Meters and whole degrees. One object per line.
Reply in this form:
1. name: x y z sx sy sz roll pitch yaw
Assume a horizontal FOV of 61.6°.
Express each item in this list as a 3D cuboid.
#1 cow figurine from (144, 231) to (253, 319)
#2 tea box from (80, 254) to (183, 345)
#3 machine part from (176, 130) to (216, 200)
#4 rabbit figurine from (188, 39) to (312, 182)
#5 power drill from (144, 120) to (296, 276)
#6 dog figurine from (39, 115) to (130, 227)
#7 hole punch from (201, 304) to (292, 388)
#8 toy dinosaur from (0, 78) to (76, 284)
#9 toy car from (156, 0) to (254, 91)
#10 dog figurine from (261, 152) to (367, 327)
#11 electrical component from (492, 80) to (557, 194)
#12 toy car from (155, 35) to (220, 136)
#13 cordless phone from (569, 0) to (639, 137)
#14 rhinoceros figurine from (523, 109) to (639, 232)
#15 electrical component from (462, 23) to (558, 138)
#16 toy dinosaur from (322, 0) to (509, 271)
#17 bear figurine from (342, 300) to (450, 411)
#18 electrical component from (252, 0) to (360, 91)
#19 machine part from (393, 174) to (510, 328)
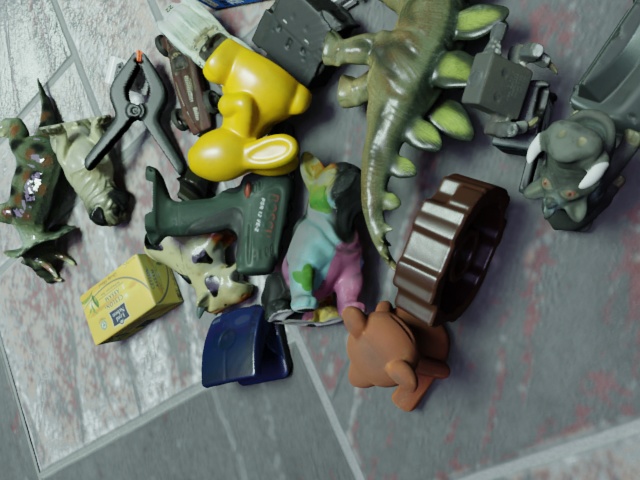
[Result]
1. cow figurine: -0.189 0.035 0.829 0.195 0.085 0.127 30 96 13
2. tea box: -0.328 0.102 0.927 0.170 0.068 0.098 -34 73 25
3. machine part: -0.191 -0.110 0.861 0.084 0.039 0.138 41 121 29
4. rabbit figurine: -0.098 -0.146 0.714 0.162 0.122 0.173 34 84 0
5. power drill: -0.139 -0.065 0.767 0.207 0.086 0.232 2 80 -9
6. dog figurine: -0.418 -0.123 0.977 0.172 0.121 0.190 -139 37 -67
7. hole punch: -0.115 0.157 0.792 0.142 0.092 0.115 -21 76 32
8. toy dinosaur: -0.538 -0.113 1.031 0.192 0.131 0.404 11 91 18
9. toy car: -0.163 -0.290 0.813 0.202 0.056 0.073 43 89 8
10. dog figurine: -0.001 -0.002 0.713 0.191 0.108 0.219 -28 54 58
11. electrical component: 0.226 -0.113 0.600 0.048 0.075 0.119 17 101 29
12. toy car: -0.218 -0.272 0.876 0.089 0.053 0.202 -17 80 26
13. cordless phone: 0.364 -0.152 0.527 0.184 0.088 0.146 34 106 14
14. rhinoceros figurine: 0.247 -0.065 0.525 0.073 0.190 0.112 39 90 28
15. electrical component: 0.191 -0.155 0.542 0.045 0.078 0.102 29 99 57
16. toy dinosaur: 0.107 -0.202 0.629 0.199 0.105 0.471 16 86 27
17. bear figurine: 0.077 0.137 0.615 0.120 0.196 0.132 44 111 20
18. electrical component: -0.026 -0.271 0.734 0.115 0.058 0.134 46 131 11
19. machine part: 0.145 0.011 0.592 0.056 0.179 0.179 27 103 30
